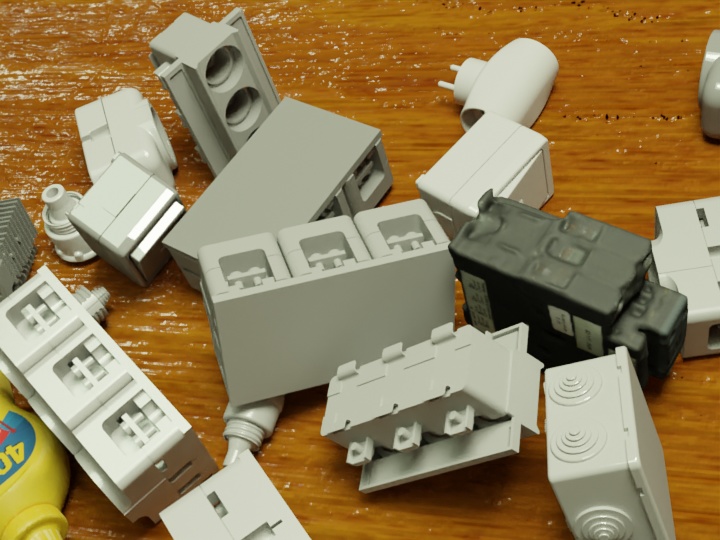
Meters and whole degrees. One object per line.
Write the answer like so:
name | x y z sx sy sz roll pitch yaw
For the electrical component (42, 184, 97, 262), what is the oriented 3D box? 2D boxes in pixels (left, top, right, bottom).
electrical component | -0.221 -0.039 0.821 0.048 0.062 0.048 -8 53 10

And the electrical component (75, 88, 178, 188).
electrical component | -0.184 -0.096 0.858 0.059 0.053 0.095 -23 52 -1

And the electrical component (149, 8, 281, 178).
electrical component | -0.107 -0.132 0.819 0.063 0.121 0.078 30 67 34

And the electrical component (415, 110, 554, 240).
electrical component | 0.095 -0.060 0.747 0.061 0.061 0.096 32 68 32

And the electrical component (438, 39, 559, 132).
electrical component | 0.098 -0.138 0.816 0.079 0.043 0.077 22 63 28

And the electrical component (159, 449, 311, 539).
electrical component | -0.041 0.174 0.558 0.062 0.150 0.089 -34 53 -11

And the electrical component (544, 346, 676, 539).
electrical component | 0.135 0.105 0.585 0.048 0.099 0.099 -15 34 19

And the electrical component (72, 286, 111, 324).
electrical component | -0.213 0.042 0.771 0.081 0.043 0.043 -43 55 -16

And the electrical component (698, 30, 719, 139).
electrical component | 0.275 -0.138 0.759 0.059 0.053 0.095 12 59 23

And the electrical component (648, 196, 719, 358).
electrical component | 0.213 0.004 0.674 0.056 0.050 0.089 -9 53 8

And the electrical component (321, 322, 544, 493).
electrical component | 0.038 0.077 0.626 0.121 0.063 0.078 -25 43 42

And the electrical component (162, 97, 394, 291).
electrical component | -0.055 -0.041 0.776 0.089 0.061 0.150 23 64 29

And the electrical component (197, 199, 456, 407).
electrical component | -0.020 0.018 0.682 0.150 0.089 0.061 -13 41 -12

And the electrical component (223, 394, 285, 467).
electrical component | -0.073 0.100 0.695 0.035 0.035 0.061 8 60 21

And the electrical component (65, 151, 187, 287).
electrical component | -0.161 -0.031 0.785 0.061 0.096 0.061 35 76 10

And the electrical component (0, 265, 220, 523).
electrical component | -0.168 0.083 0.681 0.062 0.089 0.150 -41 68 -15
